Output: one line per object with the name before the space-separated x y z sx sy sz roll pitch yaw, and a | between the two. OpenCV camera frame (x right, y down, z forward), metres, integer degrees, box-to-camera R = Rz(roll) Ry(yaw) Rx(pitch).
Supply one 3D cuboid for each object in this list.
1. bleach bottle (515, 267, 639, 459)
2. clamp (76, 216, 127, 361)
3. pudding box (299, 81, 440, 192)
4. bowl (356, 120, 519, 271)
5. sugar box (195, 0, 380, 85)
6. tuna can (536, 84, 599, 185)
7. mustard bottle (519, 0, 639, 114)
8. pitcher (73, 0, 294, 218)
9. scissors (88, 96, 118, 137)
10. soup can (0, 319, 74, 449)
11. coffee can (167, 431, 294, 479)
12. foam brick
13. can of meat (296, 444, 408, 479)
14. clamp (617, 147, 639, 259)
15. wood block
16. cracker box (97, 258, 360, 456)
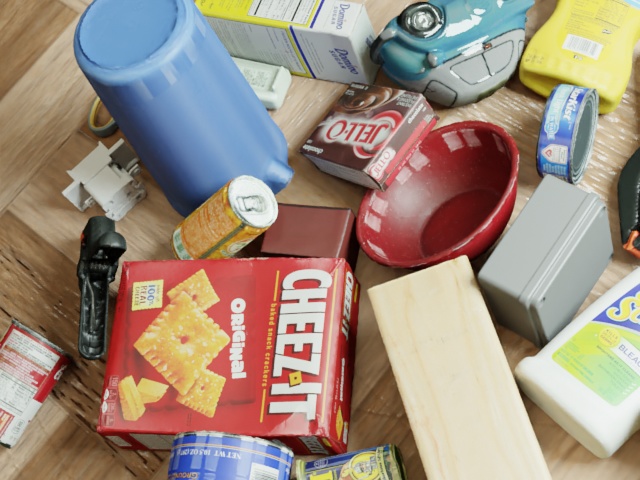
bleach bottle | 0.280 0.055 0.863 0.250 0.068 0.103 -44 61 -8
clamp | -0.203 0.018 0.987 0.120 0.039 0.171 -66 25 24
pudding box | 0.045 -0.098 0.994 0.090 0.039 0.114 -52 33 -11
bowl | 0.112 -0.027 0.936 0.162 0.055 0.162 -26 39 23
sugar box | -0.032 -0.205 1.061 0.176 0.093 0.048 12 69 21
tuna can | 0.217 -0.093 0.936 0.034 0.086 0.086 13 70 24
mustard bottle | 0.264 -0.216 0.994 0.096 0.058 0.191 22 74 16
pitcher | -0.133 -0.125 0.969 0.149 0.242 0.145 -22 60 5
scissors | -0.172 -0.188 1.140 0.096 0.016 0.201 28 76 24
soup can | -0.287 0.134 0.995 0.069 0.068 0.102 26 76 25
coffee can | -0.081 0.236 0.865 0.103 0.102 0.140 1 66 17
foam brick | -0.006 0.001 0.980 0.078 0.053 0.051 4 67 20
can of meat | 0.032 0.222 0.864 0.084 0.057 0.102 -14 63 7
clamp | 0.315 -0.081 0.897 0.165 0.036 0.210 5 70 56
wood block | 0.116 0.131 0.860 0.090 0.090 0.206 -20 61 6
cracker box | -0.080 0.101 0.945 0.214 0.072 0.164 -1 66 16
